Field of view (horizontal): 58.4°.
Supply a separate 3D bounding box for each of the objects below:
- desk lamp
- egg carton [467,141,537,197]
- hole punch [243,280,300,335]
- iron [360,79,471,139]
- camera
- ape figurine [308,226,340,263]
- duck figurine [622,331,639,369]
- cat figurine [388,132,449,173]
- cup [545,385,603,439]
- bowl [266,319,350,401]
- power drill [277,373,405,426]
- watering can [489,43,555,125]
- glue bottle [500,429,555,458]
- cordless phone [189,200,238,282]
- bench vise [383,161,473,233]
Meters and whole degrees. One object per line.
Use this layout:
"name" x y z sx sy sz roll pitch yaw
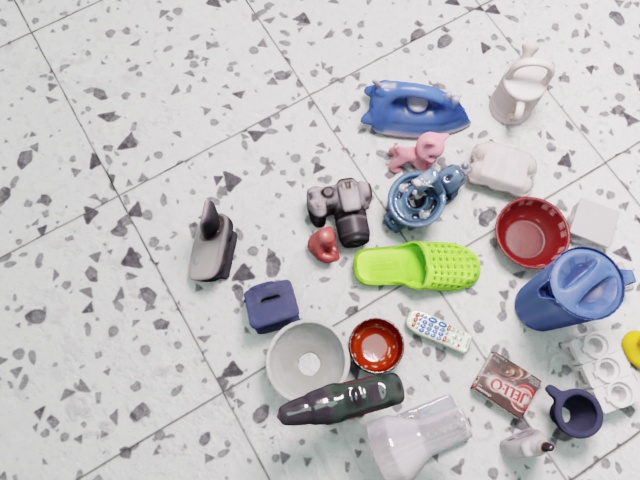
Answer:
"desk lamp" 0.186 0.357 1.050 0.203 0.213 0.118 -22 75 -7
"egg carton" 0.406 -0.157 1.280 0.150 0.069 0.107 17 74 5
"hole punch" -0.102 0.133 1.177 0.108 0.091 0.101 -16 74 -5
"iron" 0.225 -0.308 1.285 0.258 0.141 0.119 6 73 1
"camera" 0.049 -0.055 1.230 0.143 0.101 0.137 -10 74 -3
"ape figurine" 0.011 0.004 1.216 0.076 0.092 0.078 19 74 5
"duck figurine" 0.678 0.225 1.160 0.077 0.086 0.104 -43 78 -12
"cat figurine" 0.219 -0.200 1.265 0.128 0.118 0.067 -2 73 -1
"cup" 0.479 0.331 1.122 0.117 0.095 0.092 42 78 11
"bowl" -0.024 0.247 1.153 0.167 0.075 0.167 0 73 0
"power drill" 0.038 0.304 1.067 0.229 0.208 0.075 -14 74 -4
"watering can" 0.450 -0.352 1.273 0.101 0.194 0.173 -9 74 -3
"glue bottle" 0.396 0.382 1.065 0.078 0.173 0.037 -20 74 -6
"cordless phone" -0.231 0.003 1.166 0.094 0.185 0.147 4 73 1
"bench vise" 0.224 -0.118 1.188 0.121 0.220 0.207 37 77 10
